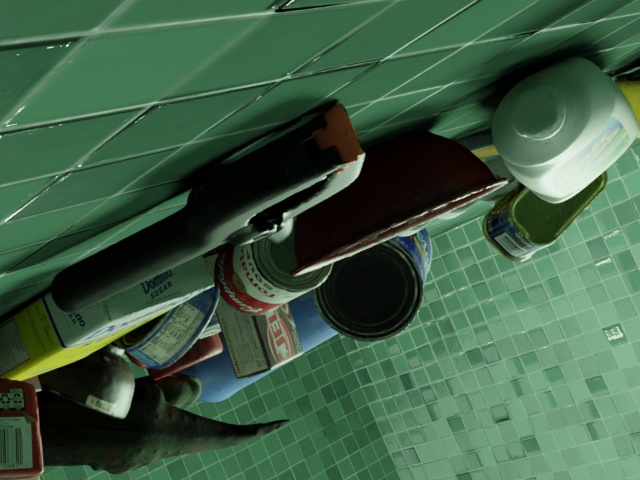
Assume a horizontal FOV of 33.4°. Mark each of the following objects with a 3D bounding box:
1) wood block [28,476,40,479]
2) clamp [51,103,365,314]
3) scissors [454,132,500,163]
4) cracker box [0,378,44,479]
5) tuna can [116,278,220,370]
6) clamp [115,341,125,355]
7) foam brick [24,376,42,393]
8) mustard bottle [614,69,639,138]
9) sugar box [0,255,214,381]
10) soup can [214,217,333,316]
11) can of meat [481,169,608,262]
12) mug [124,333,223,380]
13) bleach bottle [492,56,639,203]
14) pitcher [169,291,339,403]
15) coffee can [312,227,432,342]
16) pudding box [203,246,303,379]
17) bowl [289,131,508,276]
[{"bbox_3d":[-0.358,0.196,0.916,0.205,0.090,0.091,-16,-157,-31],"label":"wood block"},{"bbox_3d":[-0.049,-0.013,0.563,0.164,0.036,0.210,-21,174,-29],"label":"clamp"},{"bbox_3d":[0.171,-0.080,0.922,0.201,0.016,0.096,-8,172,-43],"label":"scissors"},{"bbox_3d":[-0.312,0.150,0.741,0.163,0.072,0.214,4,160,-38],"label":"cracker box"},{"bbox_3d":[-0.116,0.056,0.819,0.086,0.033,0.086,-41,-155,23],"label":"tuna can"},{"bbox_3d":[-0.247,0.124,1.290,0.171,0.039,0.120,-24,178,6],"label":"clamp"},{"bbox_3d":[-0.270,0.111,0.870,0.053,0.051,0.078,-21,176,0],"label":"foam brick"},{"bbox_3d":[0.297,-0.128,0.856,0.192,0.058,0.096,-26,-176,34],"label":"mustard bottle"},{"bbox_3d":[-0.163,0.054,0.755,0.177,0.048,0.093,-25,176,44],"label":"sugar box"},{"bbox_3d":[-0.037,0.018,0.835,0.068,0.068,0.102,-21,175,-25],"label":"soup can"},{"bbox_3d":[0.201,-0.033,0.956,0.102,0.057,0.084,-46,179,-9],"label":"can of meat"},{"bbox_3d":[-0.158,0.096,1.097,0.093,0.081,0.117,-26,176,34],"label":"mug"},{"bbox_3d":[0.157,-0.072,0.719,0.103,0.068,0.250,-42,169,17],"label":"bleach bottle"},{"bbox_3d":[-0.052,0.083,1.199,0.243,0.145,0.149,-29,-166,35],"label":"pitcher"},{"bbox_3d":[0.053,0.027,1.028,0.103,0.103,0.140,-24,-171,14],"label":"coffee can"},{"bbox_3d":[-0.058,0.058,0.928,0.039,0.113,0.090,-21,177,16],"label":"pudding box"},{"bbox_3d":[0.044,-0.031,0.729,0.162,0.055,0.162,-23,176,-2],"label":"bowl"}]
